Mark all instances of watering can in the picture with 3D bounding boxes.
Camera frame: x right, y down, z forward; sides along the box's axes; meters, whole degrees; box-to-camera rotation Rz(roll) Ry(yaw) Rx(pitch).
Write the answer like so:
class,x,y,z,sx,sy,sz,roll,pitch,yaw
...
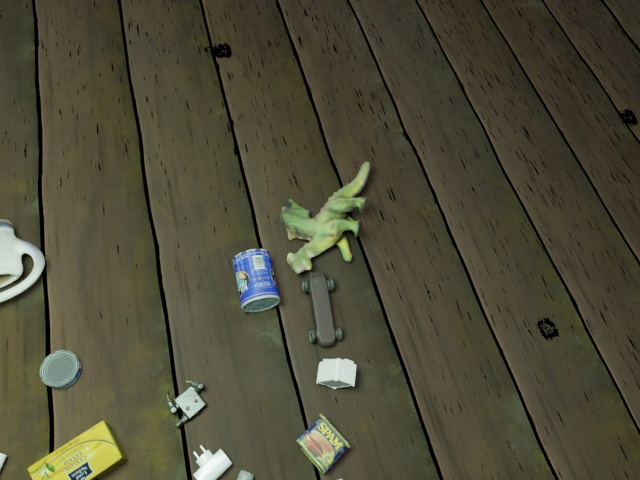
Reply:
class,x,y,z,sx,sy,sz,roll,pitch,yaw
watering can,-0.876,0.074,1.278,0.349,0.228,0.102,-19,-25,-17

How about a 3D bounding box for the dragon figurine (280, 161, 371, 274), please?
class,x,y,z,sx,sy,sz,roll,pitch,yaw
dragon figurine,0.005,-0.075,1.500,0.243,0.419,0.119,10,-31,6
